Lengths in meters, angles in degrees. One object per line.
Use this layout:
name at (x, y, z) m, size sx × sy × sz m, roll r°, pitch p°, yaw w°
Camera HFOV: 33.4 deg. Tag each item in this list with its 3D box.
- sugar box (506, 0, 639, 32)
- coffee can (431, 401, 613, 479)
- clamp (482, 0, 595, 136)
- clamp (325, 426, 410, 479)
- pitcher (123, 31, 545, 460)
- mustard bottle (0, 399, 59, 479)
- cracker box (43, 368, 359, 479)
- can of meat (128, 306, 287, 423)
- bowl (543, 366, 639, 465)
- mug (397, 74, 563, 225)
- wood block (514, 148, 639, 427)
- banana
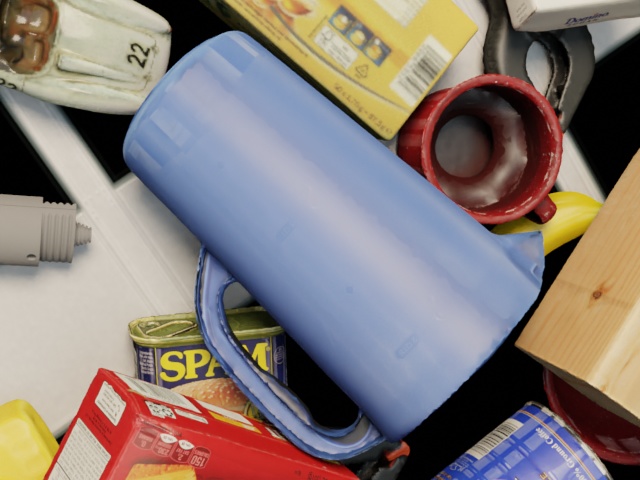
sugar box at (0.151, -0.224, 0.682) m, size 0.093 × 0.048 × 0.176 m, roll -9°, pitch 82°, yaw -12°
coffee can at (0.121, 0.192, 0.727) m, size 0.140 × 0.103 × 0.103 m, roll -35°, pitch 105°, yaw -11°
clamp at (0.136, -0.153, 0.719) m, size 0.120 × 0.039 × 0.171 m, roll 1°, pitch 91°, yaw -8°
clamp at (-0.030, 0.198, 0.726) m, size 0.209 × 0.036 × 0.164 m, roll -22°, pitch 106°, yaw -14°
pitcher at (-0.004, 0.001, 0.631) m, size 0.243 × 0.145 × 0.149 m, roll 42°, pitch 50°, yaw 5°
mustard bottle at (-0.245, 0.184, 0.658) m, size 0.191 × 0.058 × 0.096 m, roll -29°, pitch 111°, yaw -9°
cracker box at (-0.096, 0.201, 0.622) m, size 0.164 × 0.072 × 0.214 m, roll 26°, pitch 91°, yaw -35°
can of meat at (-0.070, 0.093, 0.692) m, size 0.102 × 0.057 × 0.084 m, roll -5°, pitch 101°, yaw -14°
bowl at (0.221, 0.075, 0.764) m, size 0.162 × 0.055 × 0.162 m, roll -2°, pitch 98°, yaw -14°
mug at (0.108, -0.053, 0.700) m, size 0.117 × 0.081 × 0.093 m, roll 39°, pitch 87°, yaw -13°
wood block at (0.229, 0.012, 0.677) m, size 0.090 × 0.091 × 0.206 m, roll 35°, pitch 87°, yaw -22°
banana at (0.123, 0.028, 0.725) m, size 0.197 × 0.070 × 0.037 m, roll -43°, pitch 123°, yaw -8°
